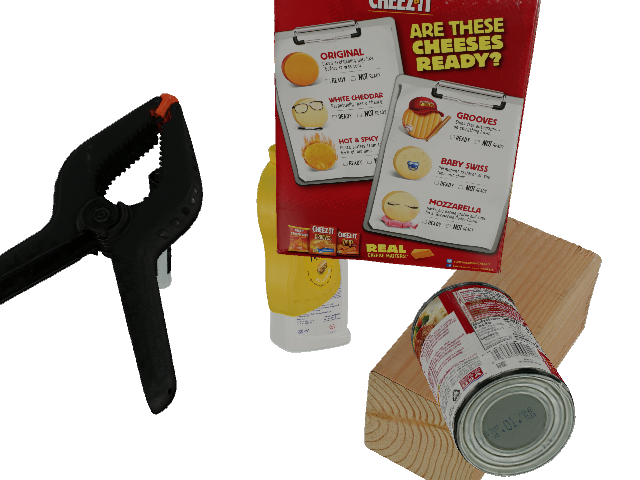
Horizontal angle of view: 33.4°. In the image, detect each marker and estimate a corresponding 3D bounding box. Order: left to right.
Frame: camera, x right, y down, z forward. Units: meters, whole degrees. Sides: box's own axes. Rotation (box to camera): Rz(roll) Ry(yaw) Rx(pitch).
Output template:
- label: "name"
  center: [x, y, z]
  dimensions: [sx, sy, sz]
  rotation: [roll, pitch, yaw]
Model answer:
- label: "marker"
  center: [-0.133, -0.009, 0.888]
  dimensions: [0.020, 0.121, 0.020]
  rotation: [4, 40, -4]

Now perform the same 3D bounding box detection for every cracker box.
- label: "cracker box"
  center: [0.054, -0.086, 0.726]
  dimensions: [0.164, 0.214, 0.072]
  rotation: [5, 36, 6]

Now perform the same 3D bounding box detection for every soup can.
- label: "soup can"
  center: [0.095, 0.075, 0.602]
  dimensions: [0.068, 0.068, 0.102]
  rotation: [0, 25, -9]

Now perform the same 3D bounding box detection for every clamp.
- label: "clamp"
  center: [-0.123, 0.001, 0.651]
  dimensions: [0.165, 0.209, 0.036]
  rotation: [22, -28, 16]

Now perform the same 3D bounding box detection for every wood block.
- label: "wood block"
  center: [0.127, 0.083, 0.823]
  dimensions: [0.091, 0.090, 0.205]
  rotation: [25, 47, 25]

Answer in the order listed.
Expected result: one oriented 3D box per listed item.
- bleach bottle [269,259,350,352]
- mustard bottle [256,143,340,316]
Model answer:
- label: "bleach bottle"
  center: [-0.007, 0.006, 1.295]
  dimensions: [0.102, 0.251, 0.068]
  rotation: [-6, 20, -31]
- label: "mustard bottle"
  center: [-0.024, -0.025, 1.096]
  dimensions: [0.058, 0.191, 0.096]
  rotation: [11, 29, 35]
